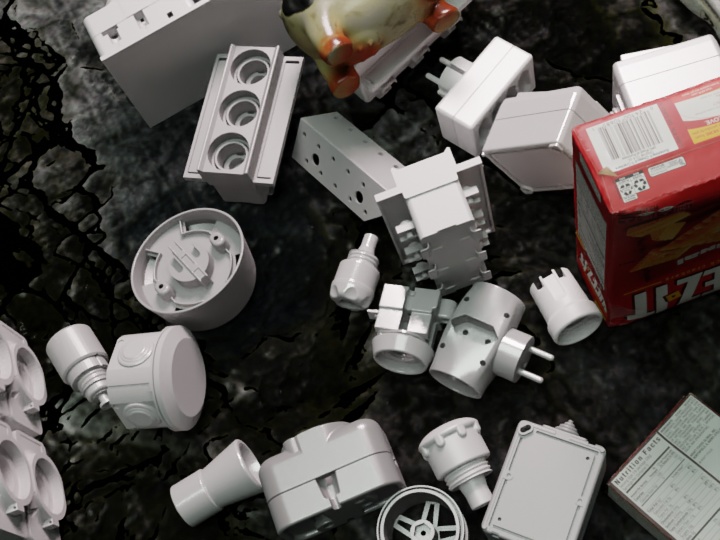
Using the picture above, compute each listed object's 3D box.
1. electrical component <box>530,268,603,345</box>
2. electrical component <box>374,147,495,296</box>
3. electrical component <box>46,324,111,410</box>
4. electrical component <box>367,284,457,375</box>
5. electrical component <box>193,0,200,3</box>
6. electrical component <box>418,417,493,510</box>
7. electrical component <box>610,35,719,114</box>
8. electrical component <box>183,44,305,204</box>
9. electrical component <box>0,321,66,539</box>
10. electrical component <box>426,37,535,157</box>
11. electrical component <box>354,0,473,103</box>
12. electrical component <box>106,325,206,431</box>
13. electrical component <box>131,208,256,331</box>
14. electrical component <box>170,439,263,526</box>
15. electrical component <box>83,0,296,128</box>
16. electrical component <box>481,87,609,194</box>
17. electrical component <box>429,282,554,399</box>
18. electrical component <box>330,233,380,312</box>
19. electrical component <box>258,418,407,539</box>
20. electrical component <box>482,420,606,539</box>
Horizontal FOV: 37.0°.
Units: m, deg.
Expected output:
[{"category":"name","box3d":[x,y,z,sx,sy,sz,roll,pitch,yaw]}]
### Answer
[{"category":"electrical component","box3d":[0.153,0.027,0.804,0.040,0.040,0.046,-27,58,0]},{"category":"electrical component","box3d":[0.063,-0.030,0.803,0.079,0.121,0.063,-20,66,3]},{"category":"electrical component","box3d":[-0.221,0.079,0.864,0.040,0.040,0.078,-36,64,-5]},{"category":"electrical component","box3d":[0.036,0.046,0.818,0.066,0.048,0.055,7,61,16]},{"category":"electrical component","box3d":[-0.130,-0.306,0.980,0.186,0.105,0.060,-28,63,-1]},{"category":"electrical component","box3d":[0.074,0.140,0.768,0.048,0.048,0.062,-27,70,0]},{"category":"electrical component","box3d":[0.237,-0.137,0.844,0.096,0.061,0.061,-16,64,5]},{"category":"electrical component","box3d":[-0.094,-0.122,0.913,0.079,0.063,0.121,5,68,15]},{"category":"electrical component","box3d":[-0.285,0.124,0.823,0.060,0.105,0.186,-20,64,3]},{"category":"electrical component","box3d":[0.090,-0.152,0.893,0.076,0.047,0.083,35,78,24]},{"category":"electrical component","box3d":[0.030,-0.207,0.922,0.121,0.063,0.079,-44,65,-8]},{"category":"electrical component","box3d":[-0.154,0.084,0.826,0.051,0.080,0.080,-6,65,16]},{"category":"electrical component","box3d":[-0.133,-0.001,0.866,0.099,0.064,0.099,-5,65,11]},{"category":"electrical component","box3d":[-0.108,0.161,0.802,0.065,0.044,0.044,-32,63,3]},{"category":"electrical component","box3d":[-0.133,-0.218,0.941,0.186,0.105,0.060,-30,63,-1]},{"category":"electrical component","box3d":[0.145,-0.102,0.836,0.096,0.062,0.061,0,61,52]},{"category":"electrical component","box3d":[0.103,0.059,0.797,0.079,0.043,0.077,23,73,21]},{"category":"electrical component","box3d":[0.000,0.000,0.853,0.035,0.035,0.061,12,67,18]},{"category":"electrical component","box3d":[-0.021,0.149,0.780,0.095,0.053,0.059,-24,63,2]},{"category":"electrical component","box3d":[0.130,0.150,0.740,0.062,0.061,0.096,17,71,19]}]
